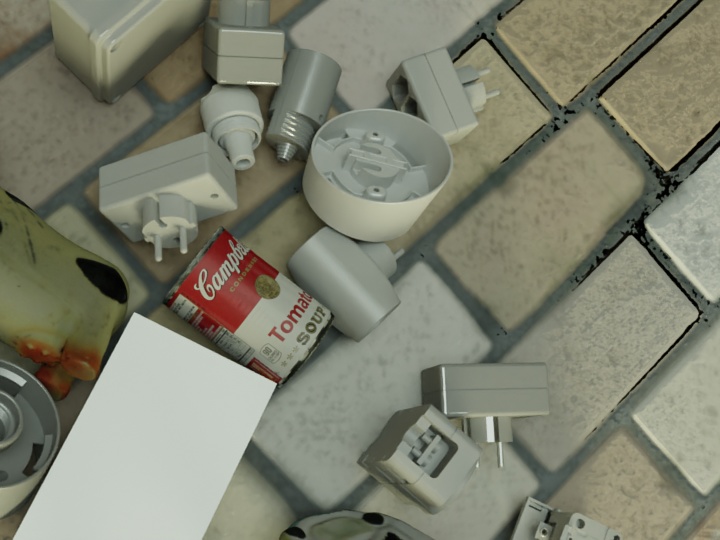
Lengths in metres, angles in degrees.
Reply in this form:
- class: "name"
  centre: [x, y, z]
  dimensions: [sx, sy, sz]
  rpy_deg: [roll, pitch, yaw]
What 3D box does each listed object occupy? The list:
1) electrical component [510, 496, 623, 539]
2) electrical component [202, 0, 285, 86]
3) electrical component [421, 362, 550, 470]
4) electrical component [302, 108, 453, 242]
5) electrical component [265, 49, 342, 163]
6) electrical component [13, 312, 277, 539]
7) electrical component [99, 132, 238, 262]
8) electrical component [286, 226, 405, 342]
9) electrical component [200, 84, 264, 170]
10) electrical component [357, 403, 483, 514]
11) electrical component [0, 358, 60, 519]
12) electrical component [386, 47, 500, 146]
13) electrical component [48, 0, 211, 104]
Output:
- class: "electrical component"
  centre: [0.154, 0.199, 0.778]
  dimensions: [0.081, 0.064, 0.042]
  rpy_deg: [26, 73, -8]
- class: "electrical component"
  centre: [-0.084, -0.176, 0.773]
  dimensions: [0.047, 0.065, 0.076]
  rpy_deg: [-1, 109, -18]
- class: "electrical component"
  centre: [0.093, 0.108, 0.789]
  dimensions: [0.083, 0.047, 0.075]
  rpy_deg: [0, 79, -14]
- class: "electrical component"
  centre: [0.010, -0.071, 0.780]
  dimensions: [0.099, 0.064, 0.099]
  rpy_deg: [13, 47, -15]
- class: "electrical component"
  centre: [-0.045, -0.118, 0.799]
  dimensions: [0.043, 0.043, 0.081]
  rpy_deg: [19, 75, -10]
- class: "electrical component"
  centre: [-0.147, 0.138, 0.715]
  dimensions: [0.105, 0.060, 0.186]
  rpy_deg: [28, 74, -8]
- class: "electrical component"
  centre: [-0.130, -0.040, 0.732]
  dimensions: [0.083, 0.047, 0.075]
  rpy_deg: [-17, 58, 13]
- class: "electrical component"
  centre: [0.000, 0.000, 0.787]
  dimensions: [0.077, 0.043, 0.079]
  rpy_deg: [47, 60, 5]
- class: "electrical component"
  centre: [-0.091, -0.102, 0.778]
  dimensions: [0.043, 0.043, 0.062]
  rpy_deg: [-8, 60, -16]
- class: "electrical component"
  centre: [0.043, 0.132, 0.749]
  dimensions: [0.056, 0.089, 0.050]
  rpy_deg: [41, 73, -4]
- class: "electrical component"
  centre: [-0.238, 0.104, 0.669]
  dimensions: [0.099, 0.064, 0.099]
  rpy_deg: [22, 46, -25]
- class: "electrical component"
  centre: [0.071, -0.135, 0.830]
  dimensions: [0.077, 0.047, 0.065]
  rpy_deg: [-22, 85, -17]
- class: "electrical component"
  centre: [-0.158, -0.184, 0.749]
  dimensions: [0.056, 0.108, 0.108]
  rpy_deg: [44, 72, 0]
